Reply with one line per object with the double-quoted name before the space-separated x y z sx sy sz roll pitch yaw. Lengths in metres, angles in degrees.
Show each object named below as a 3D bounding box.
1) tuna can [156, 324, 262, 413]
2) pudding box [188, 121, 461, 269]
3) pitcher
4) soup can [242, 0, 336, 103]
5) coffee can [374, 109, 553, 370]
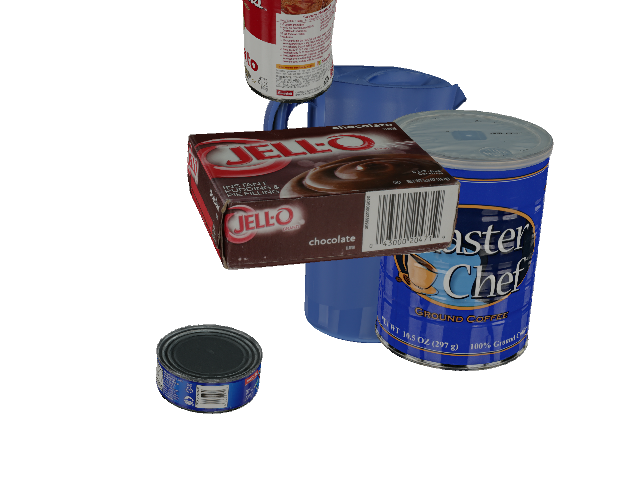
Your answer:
"tuna can" -0.091 0.104 0.869 0.086 0.034 0.086 5 26 -3
"pudding box" -0.002 -0.025 0.513 0.113 0.039 0.090 -3 26 -16
"pitcher" 0.036 -0.035 0.966 0.149 0.243 0.144 10 17 20
"soup can" -0.021 -0.158 0.757 0.068 0.102 0.068 1 45 -1
"coffee can" 0.089 -0.003 0.685 0.103 0.140 0.103 2 23 -1
